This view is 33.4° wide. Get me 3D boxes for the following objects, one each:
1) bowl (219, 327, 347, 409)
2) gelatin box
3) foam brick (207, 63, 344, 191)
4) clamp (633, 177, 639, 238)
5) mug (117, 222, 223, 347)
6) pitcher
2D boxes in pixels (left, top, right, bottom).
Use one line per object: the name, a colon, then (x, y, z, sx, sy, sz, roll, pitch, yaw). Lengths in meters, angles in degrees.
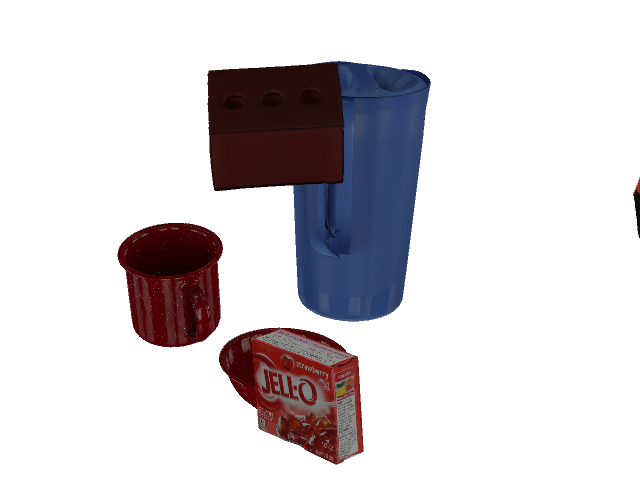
bowl: (-0.044, 0.168, 1.308, 0.162, 0.055, 0.162, 3, 23, -1)
gelatin box: (-0.011, 0.109, 0.755, 0.030, 0.073, 0.089, -17, 21, -39)
foam brick: (-0.026, -0.066, 0.623, 0.078, 0.053, 0.051, -4, -36, -1)
clamp: (0.273, 0.011, 0.694, 0.120, 0.039, 0.171, -3, 46, -22)
mug: (-0.126, 0.047, 0.955, 0.093, 0.081, 0.117, -18, 36, -26)
pitcher: (0.029, -0.044, 1.037, 0.149, 0.243, 0.145, -8, 25, -22)
